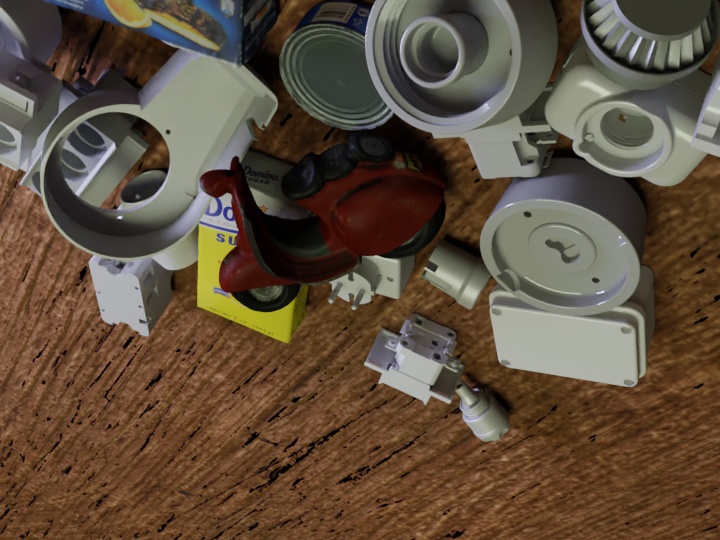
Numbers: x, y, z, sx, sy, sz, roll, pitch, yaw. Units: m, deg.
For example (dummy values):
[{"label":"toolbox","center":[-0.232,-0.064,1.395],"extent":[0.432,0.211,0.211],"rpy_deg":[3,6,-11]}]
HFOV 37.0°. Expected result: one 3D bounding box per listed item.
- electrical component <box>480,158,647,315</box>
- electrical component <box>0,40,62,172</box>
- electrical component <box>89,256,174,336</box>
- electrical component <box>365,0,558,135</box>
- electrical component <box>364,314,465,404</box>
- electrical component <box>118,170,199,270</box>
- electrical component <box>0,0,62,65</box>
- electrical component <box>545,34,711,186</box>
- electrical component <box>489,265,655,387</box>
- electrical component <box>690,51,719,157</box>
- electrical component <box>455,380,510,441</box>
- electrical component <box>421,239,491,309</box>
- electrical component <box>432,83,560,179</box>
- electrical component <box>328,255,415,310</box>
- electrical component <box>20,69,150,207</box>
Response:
[{"label":"electrical component","center":[0.142,-0.027,0.732],"extent":[0.108,0.060,0.108],"rpy_deg":[16,141,14]},{"label":"electrical component","center":[-0.277,-0.131,0.755],"extent":[0.121,0.063,0.078],"rpy_deg":[28,142,-2]},{"label":"electrical component","center":[-0.205,0.007,0.980],"extent":[0.050,0.055,0.089],"rpy_deg":[18,142,12]},{"label":"electrical component","center":[0.054,-0.131,0.629],"extent":[0.108,0.060,0.108],"rpy_deg":[11,113,27]},{"label":"electrical component","center":[0.051,0.074,0.920],"extent":[0.081,0.042,0.063],"rpy_deg":[24,139,3]},{"label":"electrical component","center":[-0.181,-0.042,0.918],"extent":[0.079,0.044,0.077],"rpy_deg":[1,135,30]},{"label":"electrical component","center":[-0.272,-0.187,0.791],"extent":[0.108,0.060,0.108],"rpy_deg":[16,141,13]},{"label":"electrical component","center":[0.163,-0.096,0.642],"extent":[0.095,0.059,0.053],"rpy_deg":[28,142,-1]},{"label":"electrical component","center":[0.158,0.036,0.799],"extent":[0.113,0.057,0.078],"rpy_deg":[8,138,23]},{"label":"electrical component","center":[0.220,-0.100,0.578],"extent":[0.056,0.089,0.050],"rpy_deg":[21,142,10]},{"label":"electrical component","center":[0.105,0.122,0.949],"extent":[0.035,0.035,0.061],"rpy_deg":[-18,122,42]},{"label":"electrical component","center":[0.075,0.002,0.825],"extent":[0.046,0.040,0.040],"rpy_deg":[30,143,7]},{"label":"electrical component","center":[0.094,-0.094,0.700],"extent":[0.081,0.042,0.063],"rpy_deg":[1,137,30]},{"label":"electrical component","center":[0.000,0.000,0.834],"extent":[0.066,0.076,0.047],"rpy_deg":[16,141,14]},{"label":"electrical component","center":[-0.218,-0.102,0.856],"extent":[0.079,0.063,0.121],"rpy_deg":[38,141,-14]}]
